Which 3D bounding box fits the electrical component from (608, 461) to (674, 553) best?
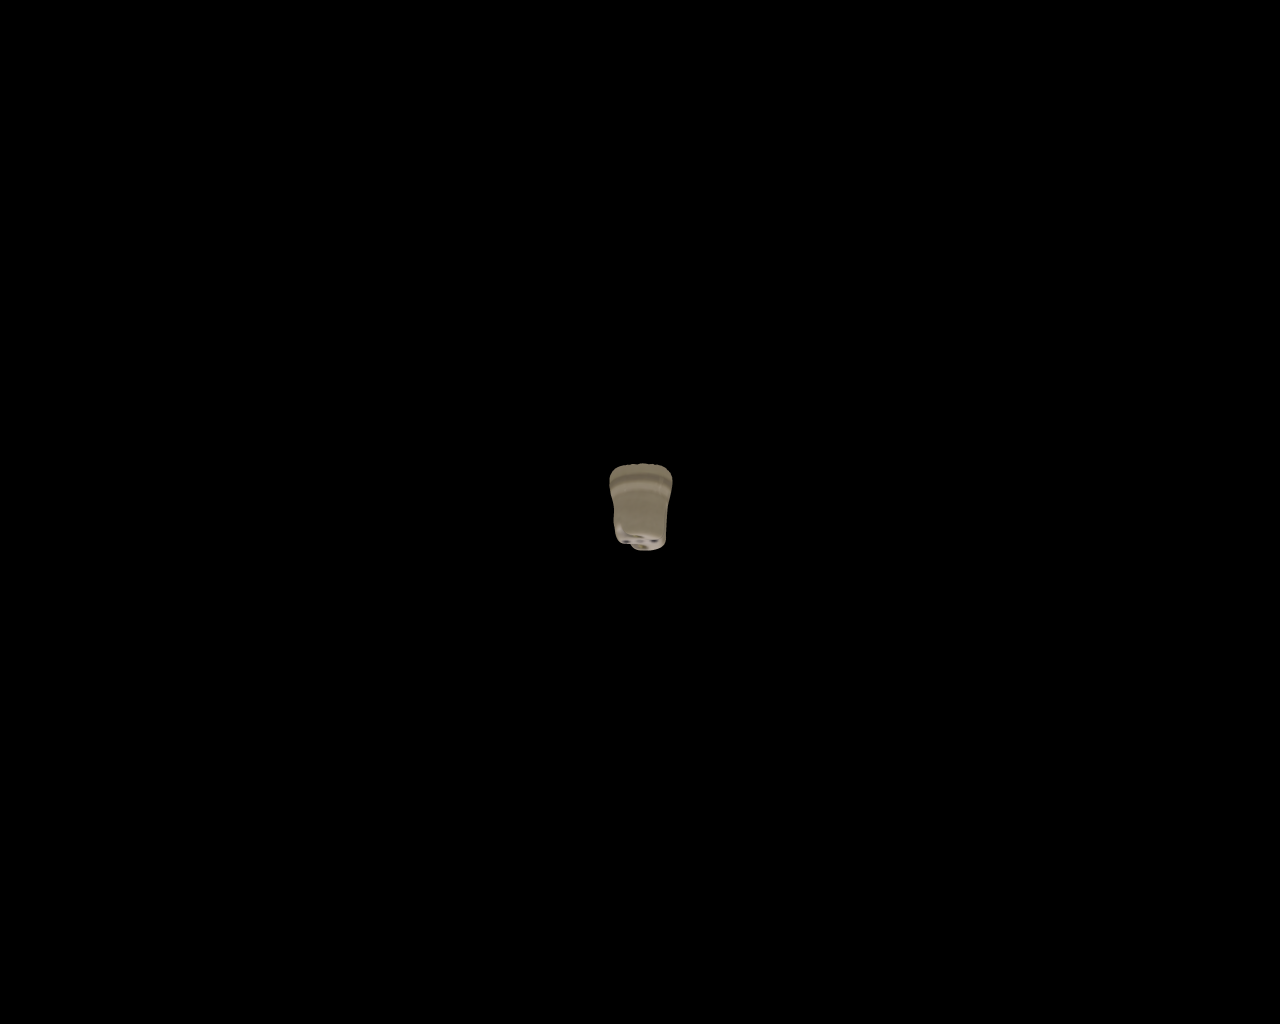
[{"bbox_3d":[0.001,-0.003,0.650,0.040,0.046,0.040,0,-22,0],"label":"electrical component"}]
